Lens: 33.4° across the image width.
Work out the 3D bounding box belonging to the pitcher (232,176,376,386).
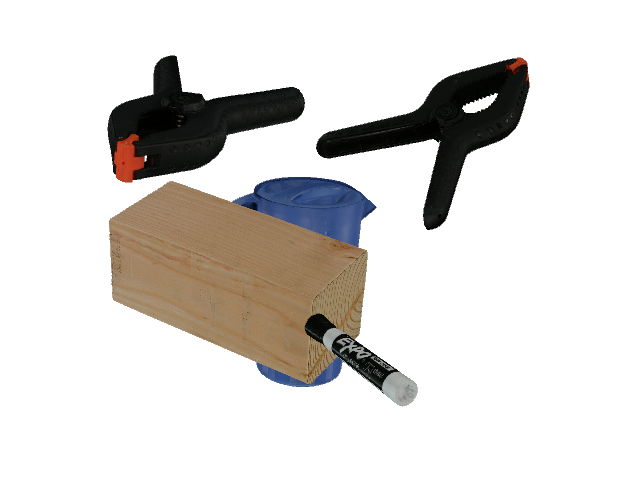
[{"bbox_3d":[-0.030,0.050,1.298,0.149,0.243,0.144,13,20,25],"label":"pitcher"}]

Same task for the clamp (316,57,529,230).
[{"bbox_3d":[0.122,-0.098,0.987,0.209,0.036,0.165,-32,48,-13],"label":"clamp"}]

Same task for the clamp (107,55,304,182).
[{"bbox_3d":[-0.101,-0.089,0.746,0.120,0.039,0.171,16,28,26],"label":"clamp"}]

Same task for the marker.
[{"bbox_3d":[0.025,0.080,0.746,0.020,0.020,0.121,0,19,-34],"label":"marker"}]

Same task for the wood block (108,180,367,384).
[{"bbox_3d":[-0.073,0.032,0.922,0.206,0.090,0.090,20,35,24],"label":"wood block"}]
